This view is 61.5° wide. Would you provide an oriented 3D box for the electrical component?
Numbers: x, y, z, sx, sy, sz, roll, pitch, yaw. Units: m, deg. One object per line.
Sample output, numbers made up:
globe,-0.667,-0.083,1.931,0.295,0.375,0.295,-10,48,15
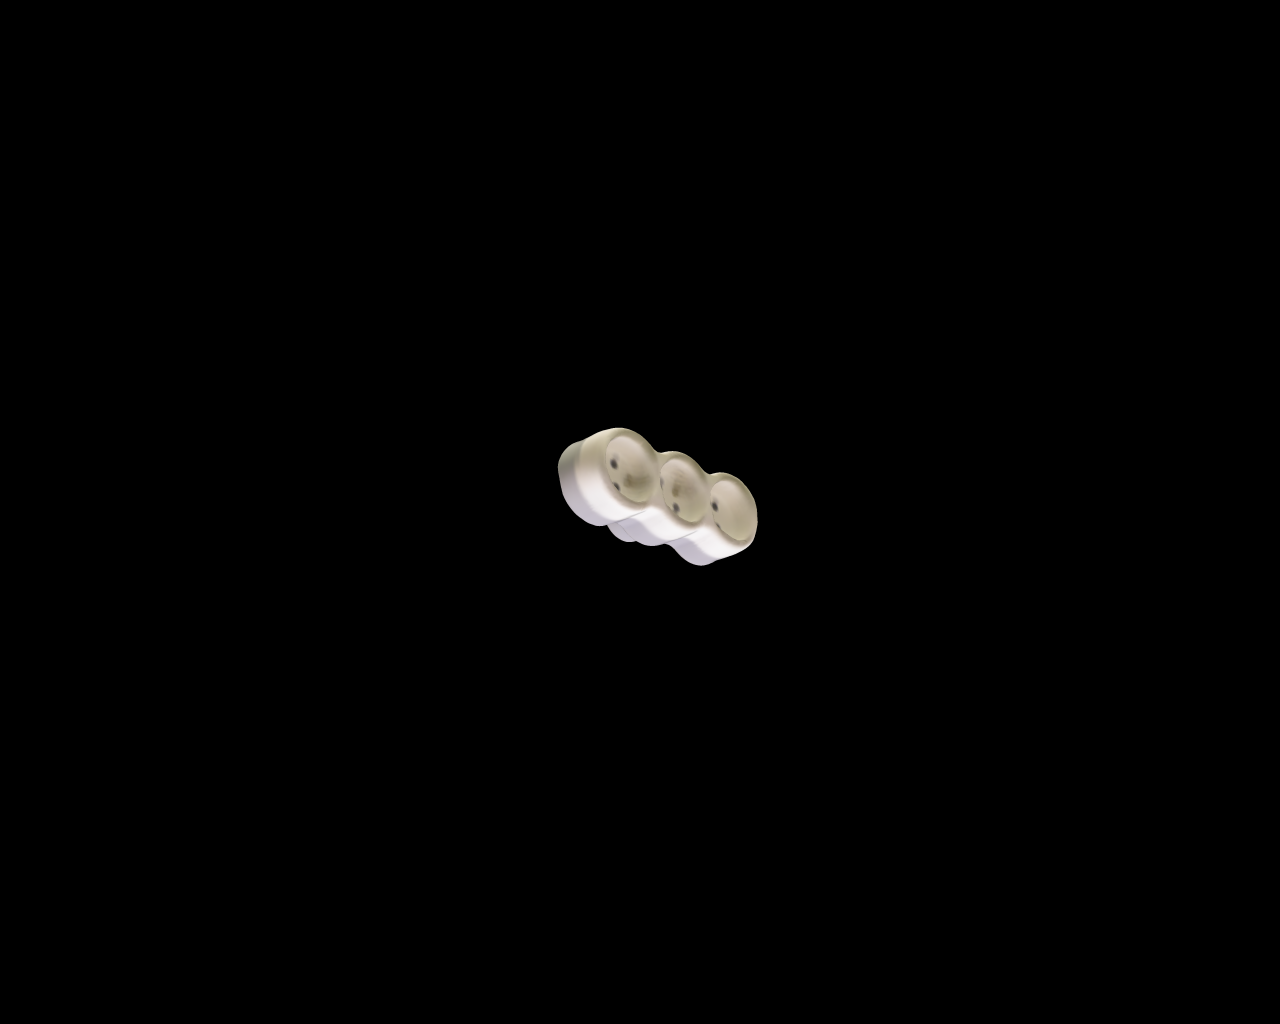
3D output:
electrical component,0.001,-0.003,0.650,0.073,0.052,0.138,-21,-31,40
